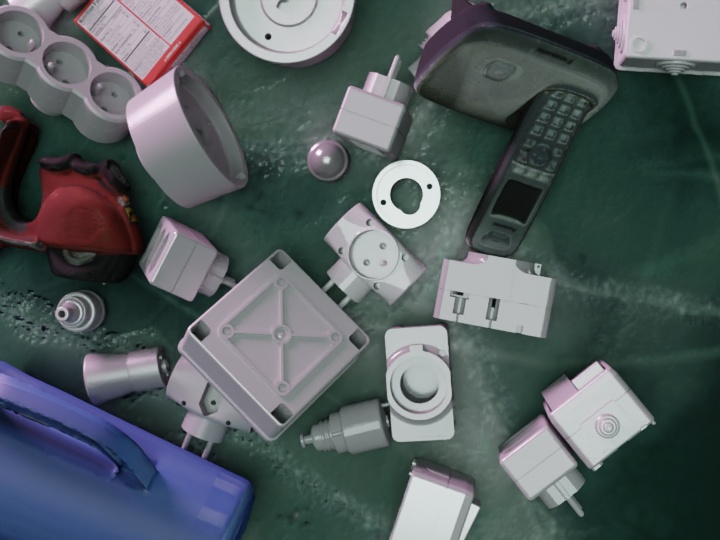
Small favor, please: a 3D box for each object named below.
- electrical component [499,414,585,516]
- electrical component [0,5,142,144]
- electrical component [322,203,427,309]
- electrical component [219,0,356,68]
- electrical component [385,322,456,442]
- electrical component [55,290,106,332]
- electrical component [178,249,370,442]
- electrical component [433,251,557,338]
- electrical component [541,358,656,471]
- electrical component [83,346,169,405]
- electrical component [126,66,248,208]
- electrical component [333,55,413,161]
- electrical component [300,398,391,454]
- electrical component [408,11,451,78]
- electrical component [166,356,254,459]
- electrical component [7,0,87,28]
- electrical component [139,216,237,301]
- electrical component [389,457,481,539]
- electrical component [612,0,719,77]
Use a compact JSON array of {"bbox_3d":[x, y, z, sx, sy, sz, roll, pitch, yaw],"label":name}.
[{"bbox_3d":[0.151,0.161,0.850,0.047,0.066,0.076,-39,87,6],"label":"electrical component"},{"bbox_3d":[-0.252,-0.153,0.892,0.138,0.074,0.052,33,56,-13],"label":"electrical component"},{"bbox_3d":[0.000,0.000,0.875,0.077,0.044,0.079,45,95,4],"label":"electrical component"},{"bbox_3d":[-0.054,-0.215,0.869,0.108,0.060,0.108,0,91,6],"label":"electrical component"},{"bbox_3d":[0.049,0.089,0.865,0.050,0.056,0.089,-4,91,7],"label":"electrical component"},{"bbox_3d":[-0.236,0.035,0.894,0.035,0.061,0.035,0,91,7],"label":"electrical component"},{"bbox_3d":[-0.068,0.059,0.856,0.108,0.056,0.109,45,63,4],"label":"electrical component"},{"bbox_3d":[0.108,0.017,0.859,0.089,0.050,0.055,10,92,6],"label":"electrical component"},{"bbox_3d":[0.181,0.107,0.830,0.062,0.096,0.061,-39,86,5],"label":"electrical component"},{"bbox_3d":[-0.193,0.086,0.901,0.065,0.044,0.044,-11,90,2],"label":"electrical component"},{"bbox_3d":[-0.144,-0.101,0.861,0.060,0.108,0.108,-26,88,12],"label":"electrical component"},{"bbox_3d":[0.018,-0.132,0.850,0.047,0.083,0.075,21,93,6],"label":"electrical component"},{"bbox_3d":[-0.010,0.131,0.881,0.078,0.040,0.040,-14,90,7],"label":"electrical component"},{"bbox_3d":[0.067,-0.176,0.864,0.062,0.043,0.043,-40,87,7],"label":"electrical component"},{"bbox_3d":[-0.123,0.117,0.892,0.077,0.043,0.079,23,94,6],"label":"electrical component"},{"bbox_3d":[-0.260,-0.230,0.900,0.055,0.045,0.045,-36,87,6],"label":"electrical component"},{"bbox_3d":[-0.134,-0.002,0.884,0.077,0.066,0.047,26,94,-24],"label":"electrical component"},{"bbox_3d":[0.056,0.209,0.864,0.061,0.062,0.096,19,93,6],"label":"electrical component"},{"bbox_3d":[0.249,-0.201,0.839,0.100,0.048,0.099,5,92,7],"label":"electrical component"}]
